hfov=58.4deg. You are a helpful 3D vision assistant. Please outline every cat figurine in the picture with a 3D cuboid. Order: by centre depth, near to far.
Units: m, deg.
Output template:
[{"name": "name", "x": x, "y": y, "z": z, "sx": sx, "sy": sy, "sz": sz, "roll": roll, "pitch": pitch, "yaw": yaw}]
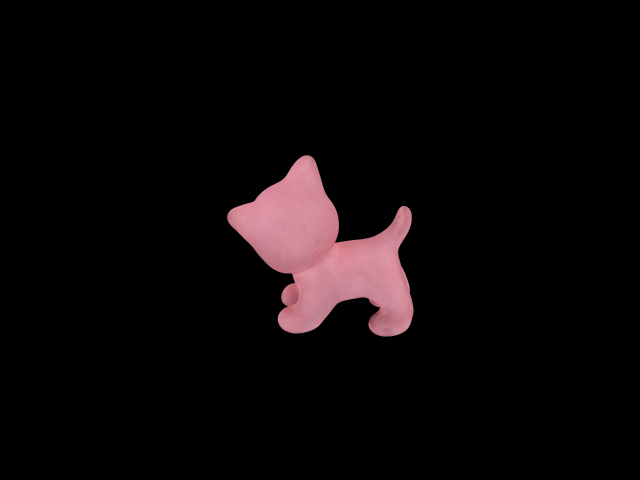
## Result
[{"name": "cat figurine", "x": 0.004, "y": 0.001, "z": 0.400, "sx": 0.128, "sy": 0.118, "sz": 0.067, "roll": 0, "pitch": 21, "yaw": 0}]
